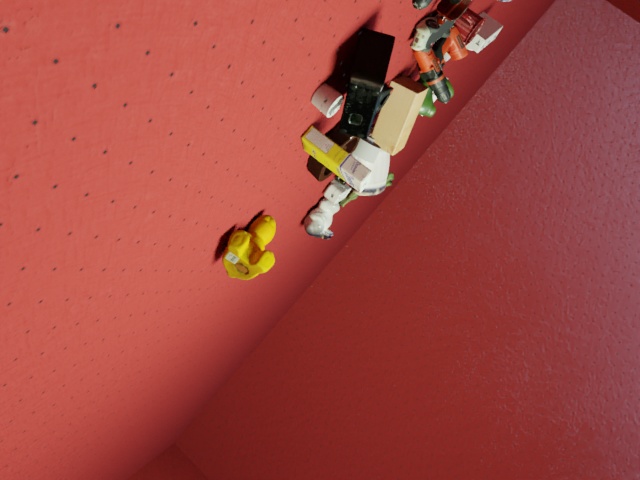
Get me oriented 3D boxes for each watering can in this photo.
[{"bbox_3d":[0.193,-0.268,1.717,0.352,0.104,0.221,-26,125,-53],"label":"watering can"}]

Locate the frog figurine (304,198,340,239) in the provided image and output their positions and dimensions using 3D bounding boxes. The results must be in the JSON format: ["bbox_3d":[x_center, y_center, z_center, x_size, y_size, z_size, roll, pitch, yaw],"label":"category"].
[{"bbox_3d":[0.005,-0.091,1.804,0.138,0.123,0.158,-11,105,-62],"label":"frog figurine"}]

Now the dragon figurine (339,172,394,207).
[{"bbox_3d":[0.173,-0.216,2.123,0.244,0.123,0.404,-30,166,-9],"label":"dragon figurine"}]
